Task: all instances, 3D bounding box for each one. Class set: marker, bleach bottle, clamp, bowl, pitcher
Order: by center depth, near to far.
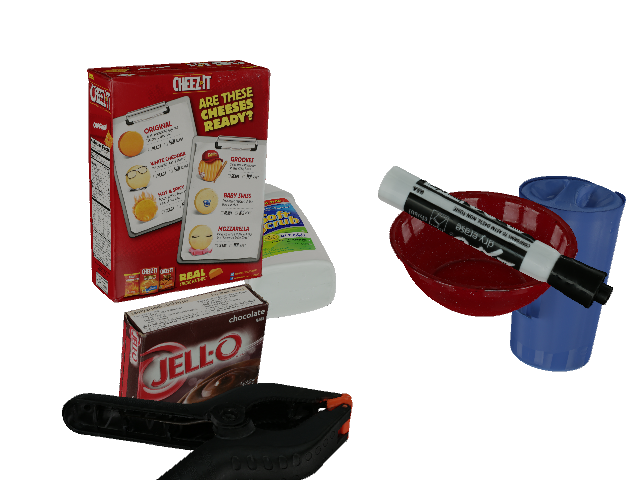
[{"bbox_3d":[0.083,-0.001,0.513,0.121,0.020,0.020,29,9,18],"label":"marker"},{"bbox_3d":[-0.056,0.121,0.611,0.171,0.039,0.120,-5,34,-17],"label":"clamp"},{"bbox_3d":[0.140,0.018,0.937,0.162,0.055,0.162,-1,33,0],"label":"bowl"},{"bbox_3d":[-0.061,-0.004,1.239,0.102,0.068,0.251,-8,29,-13],"label":"bleach bottle"},{"bbox_3d":[0.306,0.047,1.394,0.149,0.243,0.145,5,23,6],"label":"pitcher"}]

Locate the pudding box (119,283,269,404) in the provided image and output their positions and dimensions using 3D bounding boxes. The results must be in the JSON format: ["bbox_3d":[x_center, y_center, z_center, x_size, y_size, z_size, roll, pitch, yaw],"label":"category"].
[{"bbox_3d":[-0.100,0.089,0.836,0.113,0.090,0.039,-14,39,-34],"label":"pudding box"}]

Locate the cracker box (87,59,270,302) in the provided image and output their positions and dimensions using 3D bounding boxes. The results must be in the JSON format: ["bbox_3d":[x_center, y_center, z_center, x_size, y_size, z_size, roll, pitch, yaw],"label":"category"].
[{"bbox_3d":[-0.137,-0.061,1.026,0.163,0.214,0.072,-9,21,-32],"label":"cracker box"}]
